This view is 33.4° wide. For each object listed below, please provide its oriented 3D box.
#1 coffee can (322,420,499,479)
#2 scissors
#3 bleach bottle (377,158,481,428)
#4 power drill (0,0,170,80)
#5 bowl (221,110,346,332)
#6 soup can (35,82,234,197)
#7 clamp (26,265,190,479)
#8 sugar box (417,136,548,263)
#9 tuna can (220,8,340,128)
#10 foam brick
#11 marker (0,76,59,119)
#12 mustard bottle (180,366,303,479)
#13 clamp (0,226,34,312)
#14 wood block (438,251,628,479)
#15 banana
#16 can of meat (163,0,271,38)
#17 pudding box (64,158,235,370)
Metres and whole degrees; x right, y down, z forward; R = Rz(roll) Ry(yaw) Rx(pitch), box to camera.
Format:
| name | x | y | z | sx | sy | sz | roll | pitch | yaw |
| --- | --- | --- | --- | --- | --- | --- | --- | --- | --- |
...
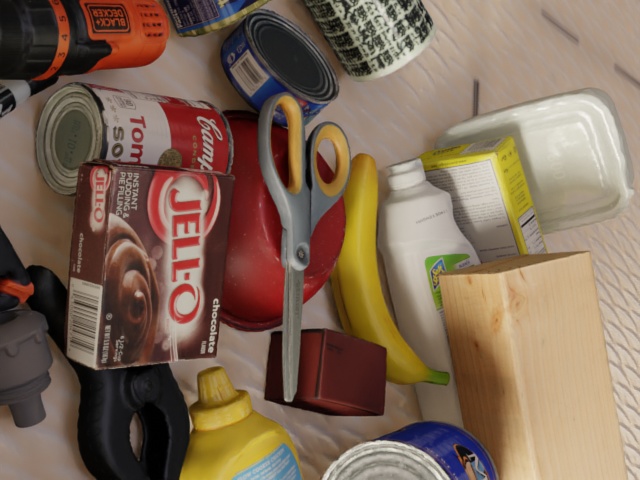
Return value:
| name | x | y | z | sx | sy | sz | roll | pitch | yaw |
| --- | --- | --- | --- | --- | --- | --- | --- | --- | --- |
| coffee can | 0.066 | 0.187 | 0.764 | 0.140 | 0.103 | 0.103 | 11 | 75 | -70 |
| scissors | -0.005 | 0.001 | 0.722 | 0.096 | 0.016 | 0.202 | -8 | 91 | -50 |
| bleach bottle | 0.109 | 0.053 | 0.897 | 0.102 | 0.068 | 0.251 | -22 | 99 | -39 |
| power drill | -0.170 | -0.180 | 0.590 | 0.184 | 0.057 | 0.187 | -19 | 96 | -60 |
| bowl | -0.031 | -0.017 | 0.752 | 0.161 | 0.055 | 0.162 | 10 | 77 | -49 |
| soup can | -0.112 | -0.057 | 0.652 | 0.102 | 0.069 | 0.068 | 2 | 83 | -49 |
| clamp | -0.112 | 0.082 | 0.655 | 0.120 | 0.039 | 0.171 | -23 | 105 | -44 |
| sugar box | 0.146 | 0.004 | 0.928 | 0.048 | 0.094 | 0.176 | -39 | 114 | -46 |
| tuna can | -0.029 | -0.122 | 0.761 | 0.086 | 0.034 | 0.086 | 32 | 34 | -26 |
| foam brick | 0.006 | 0.098 | 0.780 | 0.078 | 0.051 | 0.053 | 24 | 66 | -46 |
| marker | -0.190 | -0.072 | 0.600 | 0.121 | 0.020 | 0.020 | -48 | 120 | -43 |
| mustard bottle | -0.047 | 0.176 | 0.699 | 0.096 | 0.058 | 0.191 | -24 | 102 | -50 |
| clamp | -0.227 | -0.017 | 0.520 | 0.209 | 0.036 | 0.164 | 21 | 84 | -48 |
| wood block | 0.167 | 0.119 | 0.834 | 0.090 | 0.090 | 0.206 | -11 | 92 | -26 |
| banana | 0.040 | 0.034 | 0.835 | 0.069 | 0.037 | 0.198 | -23 | 98 | -33 |
| can of meat | -0.072 | -0.195 | 0.731 | 0.101 | 0.058 | 0.084 | -43 | 118 | -45 |
| pudding box | -0.096 | 0.013 | 0.608 | 0.089 | 0.039 | 0.113 | 1 | 99 | -48 |
